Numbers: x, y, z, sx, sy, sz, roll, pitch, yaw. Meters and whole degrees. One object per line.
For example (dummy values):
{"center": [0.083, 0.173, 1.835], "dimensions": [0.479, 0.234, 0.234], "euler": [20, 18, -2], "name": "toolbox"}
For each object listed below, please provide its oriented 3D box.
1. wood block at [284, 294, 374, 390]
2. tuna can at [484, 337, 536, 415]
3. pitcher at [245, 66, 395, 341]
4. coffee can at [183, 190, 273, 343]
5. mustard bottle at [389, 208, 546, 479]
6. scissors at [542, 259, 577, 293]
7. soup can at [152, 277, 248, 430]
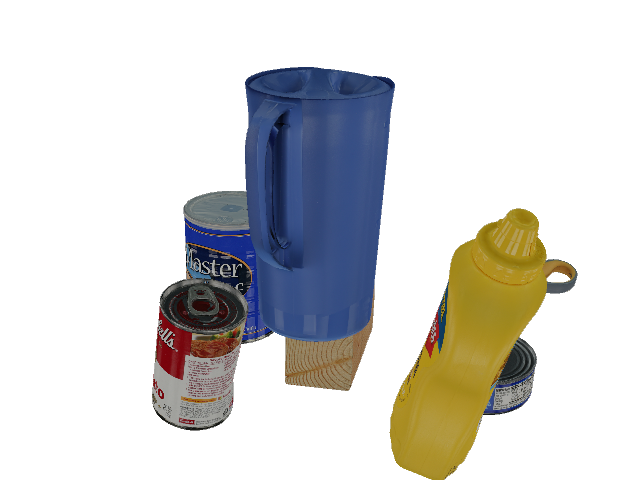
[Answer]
{"center": [0.016, 0.122, 1.488], "dimensions": [0.091, 0.090, 0.206], "euler": [5, 19, 9], "name": "wood block"}
{"center": [0.134, 0.107, 0.886], "dimensions": [0.086, 0.034, 0.086], "euler": [1, 27, -1], "name": "tuna can"}
{"center": [-0.009, -0.031, 0.979], "dimensions": [0.149, 0.243, 0.145], "euler": [-5, 21, -15], "name": "pitcher"}
{"center": [-0.097, 0.028, 1.167], "dimensions": [0.103, 0.140, 0.103], "euler": [1, 23, -1], "name": "coffee can"}
{"center": [0.094, 0.056, 0.653], "dimensions": [0.058, 0.192, 0.096], "euler": [22, 42, 6], "name": "mustard bottle"}
{"center": [0.192, 0.039, 1.107], "dimensions": [0.201, 0.016, 0.096], "euler": [-11, 37, -43], "name": "scissors"}
{"center": [-0.096, 0.090, 0.840], "dimensions": [0.068, 0.102, 0.068], "euler": [7, 33, -5], "name": "soup can"}
